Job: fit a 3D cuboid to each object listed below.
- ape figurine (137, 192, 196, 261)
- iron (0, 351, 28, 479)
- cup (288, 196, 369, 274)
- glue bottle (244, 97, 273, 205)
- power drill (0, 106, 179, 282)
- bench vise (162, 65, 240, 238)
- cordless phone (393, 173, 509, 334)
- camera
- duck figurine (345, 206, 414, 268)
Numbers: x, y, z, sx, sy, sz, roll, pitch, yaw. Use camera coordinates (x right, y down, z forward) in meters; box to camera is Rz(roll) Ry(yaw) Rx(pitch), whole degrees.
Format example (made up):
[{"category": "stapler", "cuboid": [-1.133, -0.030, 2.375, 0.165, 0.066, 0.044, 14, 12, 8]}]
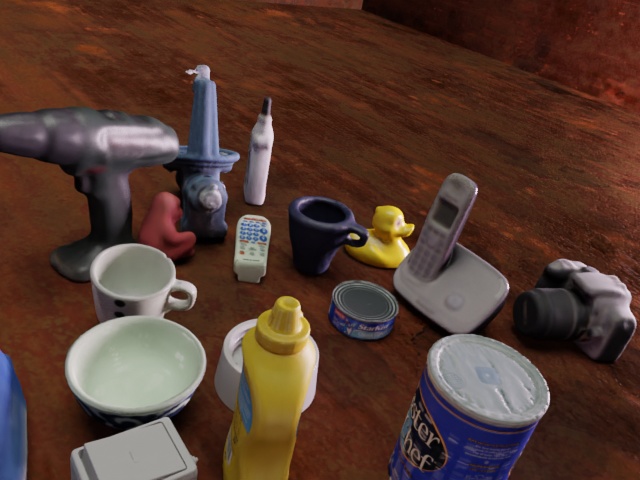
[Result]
[{"category": "ape figurine", "cuboid": [-0.203, -0.020, 0.756, 0.076, 0.092, 0.077, -13, 38, -37]}, {"category": "iron", "cuboid": [-0.270, 0.148, 0.395, 0.119, 0.141, 0.257, -5, 34, -27]}, {"category": "cup", "cuboid": [0.007, 0.003, 0.793, 0.117, 0.095, 0.092, 22, 31, 16]}, {"category": "glue bottle", "cuboid": [-0.097, -0.148, 0.933, 0.037, 0.173, 0.078, 5, 31, -12]}, {"category": "power drill", "cuboid": [-0.273, -0.061, 0.682, 0.075, 0.208, 0.230, 29, 34, 27]}, {"category": "bench vise", "cuboid": [-0.157, -0.125, 0.823, 0.122, 0.220, 0.206, -12, 38, -35]}, {"category": "cordless phone", "cuboid": [0.182, 0.019, 0.741, 0.094, 0.185, 0.147, -16, 40, -39]}, {"category": "camera", "cuboid": [0.330, 0.083, 0.773, 0.137, 0.101, 0.143, 3, 31, -16]}, {"category": "duck figurine", "cuboid": [0.091, -0.012, 0.860, 0.104, 0.086, 0.077, 14, 30, 3]}]
